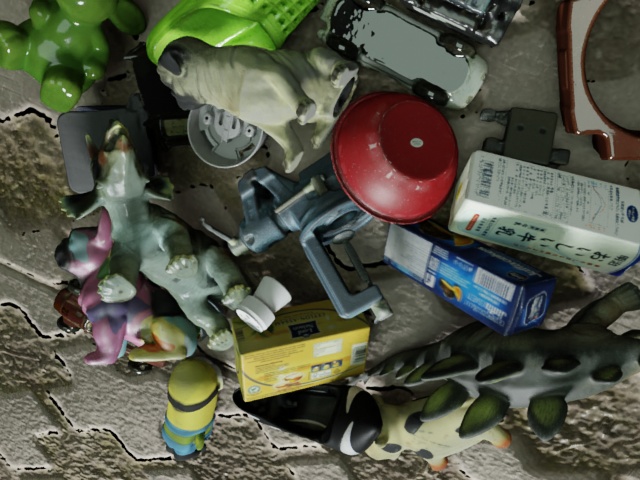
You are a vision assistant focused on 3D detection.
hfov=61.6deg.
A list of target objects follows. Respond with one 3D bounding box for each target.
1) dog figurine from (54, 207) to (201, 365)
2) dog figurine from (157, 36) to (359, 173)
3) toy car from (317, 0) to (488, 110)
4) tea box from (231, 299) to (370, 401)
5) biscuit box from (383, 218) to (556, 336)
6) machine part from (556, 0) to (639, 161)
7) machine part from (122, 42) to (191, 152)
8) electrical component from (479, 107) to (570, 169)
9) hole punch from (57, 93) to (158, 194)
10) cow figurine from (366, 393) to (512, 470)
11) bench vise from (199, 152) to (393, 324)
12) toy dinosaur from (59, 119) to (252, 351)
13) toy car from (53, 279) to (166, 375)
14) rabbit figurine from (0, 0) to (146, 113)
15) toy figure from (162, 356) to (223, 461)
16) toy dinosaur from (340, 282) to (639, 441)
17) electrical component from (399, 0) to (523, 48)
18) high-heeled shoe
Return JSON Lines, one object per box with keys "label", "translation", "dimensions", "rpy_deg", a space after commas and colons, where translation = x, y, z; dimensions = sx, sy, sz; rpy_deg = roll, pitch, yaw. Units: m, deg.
{"label": "dog figurine", "translation": [-0.270, 0.063, 0.763], "dimensions": [0.192, 0.108, 0.219], "rpy_deg": [-3, 87, -8]}
{"label": "dog figurine", "translation": [-0.067, -0.192, 0.619], "dimensions": [0.191, 0.172, 0.121], "rpy_deg": [34, 131, 9]}
{"label": "toy car", "translation": [0.091, -0.218, 0.611], "dimensions": [0.202, 0.056, 0.073], "rpy_deg": [30, 107, 7]}
{"label": "tea box", "translation": [-0.026, 0.141, 0.707], "dimensions": [0.170, 0.068, 0.098], "rpy_deg": [-7, 128, -15]}
{"label": "biscuit box", "translation": [0.161, 0.033, 0.613], "dimensions": [0.203, 0.063, 0.059], "rpy_deg": [33, 122, 49]}
{"label": "machine part", "translation": [0.349, -0.189, 0.539], "dimensions": [0.202, 0.087, 0.200], "rpy_deg": [-6, 106, 18]}
{"label": "machine part", "translation": [-0.200, -0.184, 0.695], "dimensions": [0.039, 0.084, 0.138], "rpy_deg": [-20, 95, 45]}
{"label": "electrical component", "translation": [0.234, -0.109, 0.621], "dimensions": [0.102, 0.045, 0.078], "rpy_deg": [5, 83, 10]}
{"label": "hole punch", "translation": [-0.282, -0.128, 0.734], "dimensions": [0.116, 0.092, 0.142], "rpy_deg": [-4, 108, -12]}
{"label": "cow figurine", "translation": [0.141, 0.251, 0.734], "dimensions": [0.195, 0.085, 0.127], "rpy_deg": [-29, 117, 23]}
{"label": "bench vise", "translation": [0.001, 0.000, 0.655], "dimensions": [0.224, 0.128, 0.241], "rpy_deg": [-29, 73, -1]}
{"label": "toy dinosaur", "translation": [-0.183, 0.022, 0.711], "dimensions": [0.131, 0.192, 0.404], "rpy_deg": [-31, 139, 4]}
{"label": "toy car", "translation": [-0.331, 0.140, 0.847], "dimensions": [0.202, 0.053, 0.089], "rpy_deg": [31, 110, 4]}
{"label": "rabbit figurine", "translation": [-0.282, -0.258, 0.642], "dimensions": [0.121, 0.159, 0.170], "rpy_deg": [47, 132, -6]}
{"label": "toy figure", "translation": [-0.201, 0.265, 0.835], "dimensions": [0.082, 0.089, 0.180], "rpy_deg": [19, 110, 1]}
{"label": "toy dinosaur", "translation": [0.206, 0.140, 0.629], "dimensions": [0.471, 0.198, 0.105], "rpy_deg": [-25, 90, 54]}
{"label": "electrical component", "translation": [0.143, -0.245, 0.547], "dimensions": [0.115, 0.134, 0.058], "rpy_deg": [25, 111, 4]}
{"label": "high-heeled shoe", "translation": [-0.025, 0.218, 0.703], "dimensions": [0.145, 0.086, 0.249], "rpy_deg": [20, 157, -14]}
